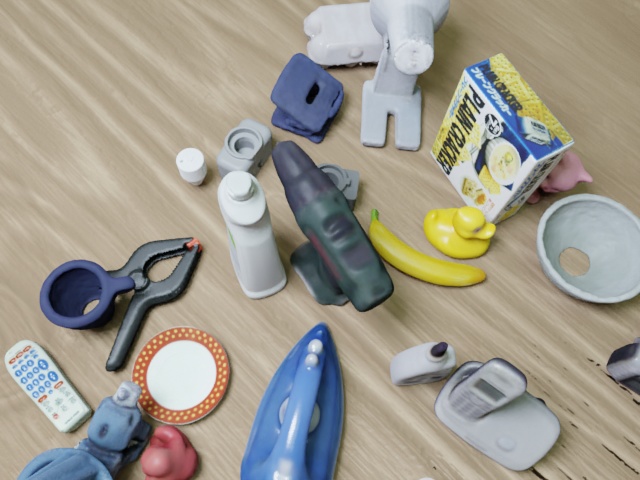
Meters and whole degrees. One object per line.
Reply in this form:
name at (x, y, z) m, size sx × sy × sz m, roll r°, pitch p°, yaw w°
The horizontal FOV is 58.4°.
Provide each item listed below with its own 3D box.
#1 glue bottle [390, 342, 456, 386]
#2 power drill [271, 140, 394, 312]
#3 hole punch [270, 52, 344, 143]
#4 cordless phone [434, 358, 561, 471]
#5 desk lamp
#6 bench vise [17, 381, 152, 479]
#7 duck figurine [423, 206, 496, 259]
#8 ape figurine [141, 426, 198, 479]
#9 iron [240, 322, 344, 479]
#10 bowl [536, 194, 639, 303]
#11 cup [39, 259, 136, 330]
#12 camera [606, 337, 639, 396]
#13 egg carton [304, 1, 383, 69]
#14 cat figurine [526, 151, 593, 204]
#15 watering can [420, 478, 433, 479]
glue bottle at (0.137, 0.152, 0.721) m, size 0.078 × 0.173 × 0.037 m, roll -4°, pitch 68°, yaw -4°
power drill at (0.007, 0.003, 0.756) m, size 0.076 × 0.208 × 0.229 m, roll -32°, pitch 73°, yaw -14°
hole punch at (-0.018, -0.227, 0.910) m, size 0.101 × 0.091 × 0.109 m, roll 23°, pitch 69°, yaw 7°
cordless phone at (0.229, 0.207, 0.696) m, size 0.147 × 0.185 × 0.094 m, roll 32°, pitch 70°, yaw 10°
desk lamp at (0.128, -0.278, 0.871) m, size 0.118 × 0.213 × 0.203 m, roll 4°, pitch 68°, yaw -1°
bench vise at (-0.280, 0.253, 0.636) m, size 0.121 × 0.220 × 0.207 m, roll 7°, pitch 68°, yaw 0°
duck figurine at (0.207, -0.022, 0.841) m, size 0.104 × 0.086 × 0.077 m, roll 22°, pitch 69°, yaw 7°
ape figurine at (-0.192, 0.270, 0.702) m, size 0.076 × 0.092 × 0.078 m, roll 26°, pitch 69°, yaw 8°
iron at (-0.024, 0.209, 0.708) m, size 0.118 × 0.141 × 0.258 m, roll 12°, pitch 68°, yaw 3°
bowl at (0.389, 0.021, 0.838) m, size 0.167 × 0.075 × 0.167 m, roll 1°, pitch 68°, yaw -2°
cup at (-0.300, 0.080, 0.772) m, size 0.118 × 0.095 × 0.091 m, roll -14°, pitch 69°, yaw -8°
camera at (0.492, 0.156, 0.774) m, size 0.143 × 0.101 × 0.137 m, roll 32°, pitch 70°, yaw 10°
egg carton at (0.049, -0.344, 0.972) m, size 0.150 × 0.069 × 0.107 m, roll -8°, pitch 69°, yaw -6°
cat figurine at (0.344, -0.116, 0.868) m, size 0.067 × 0.118 × 0.127 m, roll -28°, pitch 72°, yaw -13°
watering can at (0.166, 0.345, 0.633) m, size 0.172 × 0.194 × 0.101 m, roll 25°, pitch 69°, yaw 8°
